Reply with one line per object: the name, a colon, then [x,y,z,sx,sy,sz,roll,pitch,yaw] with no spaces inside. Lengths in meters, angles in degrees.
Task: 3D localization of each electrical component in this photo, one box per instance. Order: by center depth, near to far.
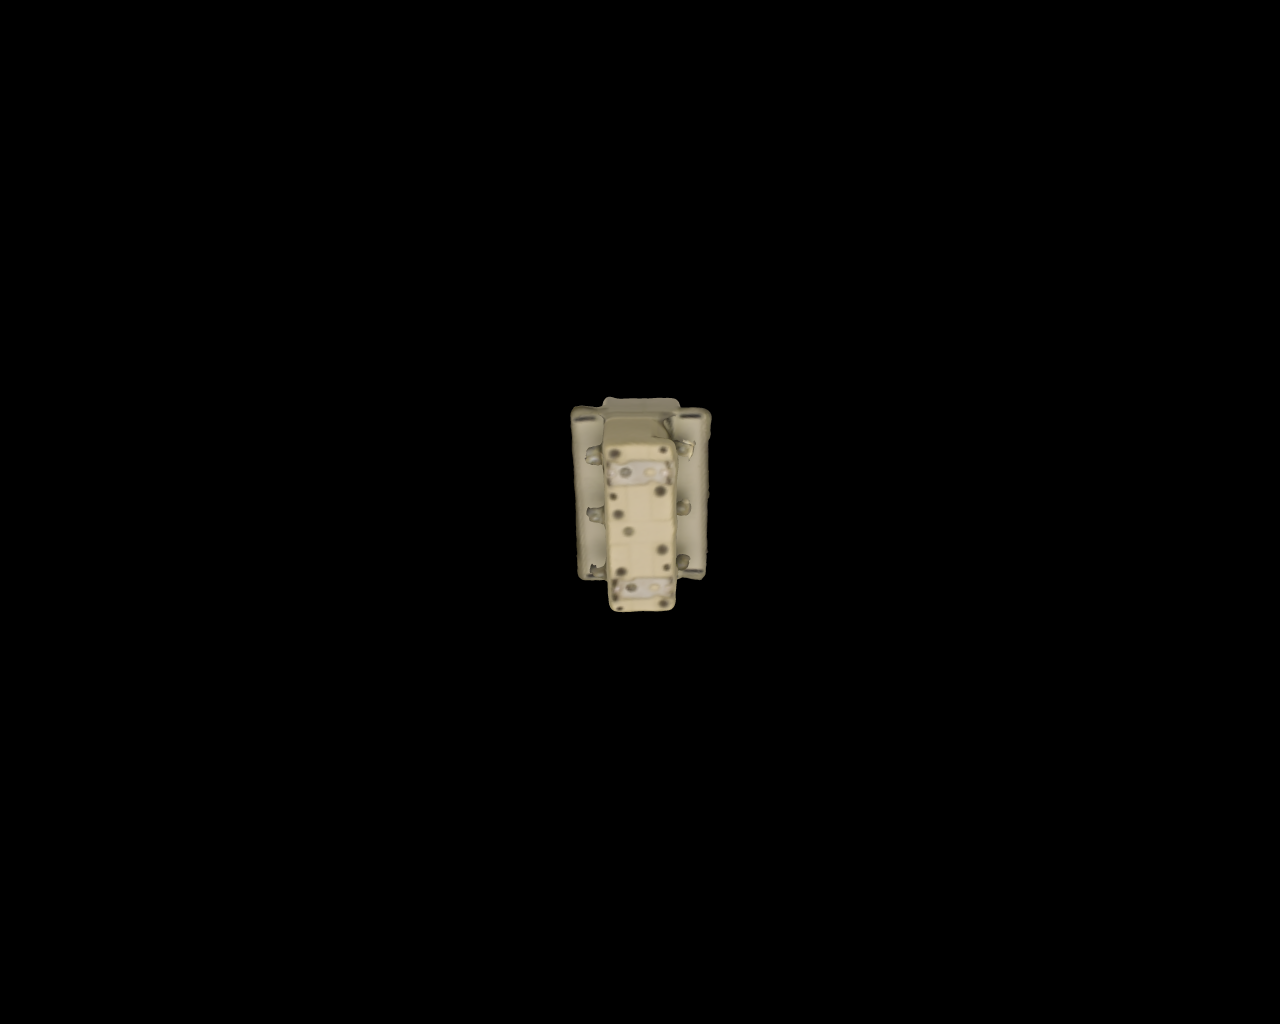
electrical component: [0.001,-0.003,0.650,0.079,0.121,0.063,0,32,0]
